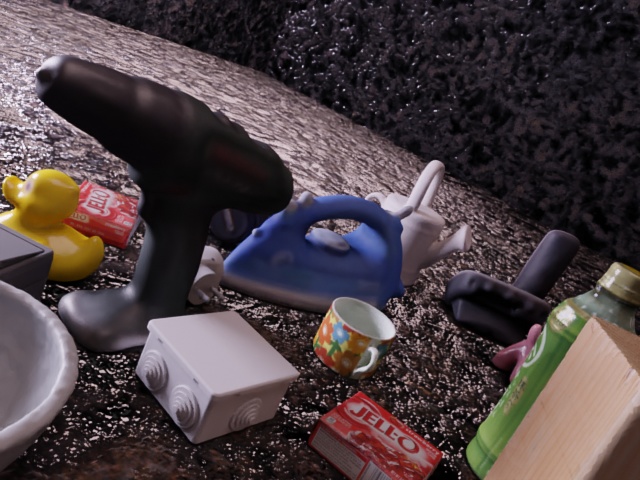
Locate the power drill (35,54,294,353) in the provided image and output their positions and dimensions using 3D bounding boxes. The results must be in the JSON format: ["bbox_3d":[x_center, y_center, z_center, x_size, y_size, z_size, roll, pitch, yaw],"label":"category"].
[{"bbox_3d":[-0.129,-0.018,0.454,0.075,0.208,0.230,38,21,34],"label":"power drill"}]

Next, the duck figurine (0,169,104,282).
[{"bbox_3d":[-0.239,-0.018,0.510,0.104,0.086,0.077,24,18,-5],"label":"duck figurine"}]

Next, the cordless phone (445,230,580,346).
[{"bbox_3d":[0.286,0.053,0.853,0.148,0.185,0.094,23,18,-8],"label":"cordless phone"}]

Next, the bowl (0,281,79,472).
[{"bbox_3d":[-0.215,0.078,0.284,0.167,0.075,0.167,23,18,-7],"label":"bowl"}]

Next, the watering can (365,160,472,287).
[{"bbox_3d":[0.151,-0.030,0.892,0.173,0.194,0.101,25,17,-1],"label":"watering can"}]

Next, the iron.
[{"bbox_3d":[0.006,0.002,0.691,0.259,0.141,0.118,10,23,-41],"label":"iron"}]

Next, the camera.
[{"bbox_3d":[-0.105,-0.055,0.772,0.143,0.101,0.137,28,18,8],"label":"camera"}]

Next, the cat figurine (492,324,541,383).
[{"bbox_3d":[0.307,0.138,0.750,0.128,0.118,0.067,14,21,-32],"label":"cat figurine"}]
